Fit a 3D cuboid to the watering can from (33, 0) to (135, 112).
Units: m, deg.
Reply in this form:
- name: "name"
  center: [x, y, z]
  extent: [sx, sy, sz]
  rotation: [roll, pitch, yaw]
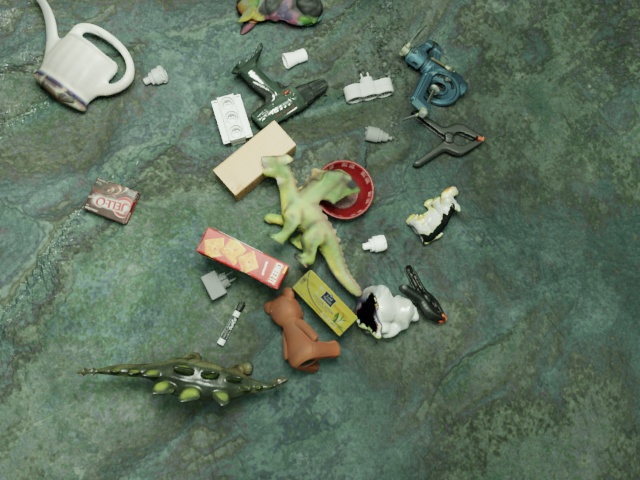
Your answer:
- name: "watering can"
  center: [-0.660, -0.483, 1.350]
  extent: [0.348, 0.226, 0.103]
  rotation: [35, -9, 0]

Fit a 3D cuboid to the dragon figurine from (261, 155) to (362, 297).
- name: "dragon figurine"
  center: [0.004, -0.066, 1.302]
  extent: [0.410, 0.241, 0.123]
  rotation: [37, 9, -2]

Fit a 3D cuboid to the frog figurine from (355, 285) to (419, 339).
- name: "frog figurine"
  center: [0.174, 0.182, 1.339]
  extent: [0.160, 0.139, 0.121]
  rotation: [-6, -19, -42]
